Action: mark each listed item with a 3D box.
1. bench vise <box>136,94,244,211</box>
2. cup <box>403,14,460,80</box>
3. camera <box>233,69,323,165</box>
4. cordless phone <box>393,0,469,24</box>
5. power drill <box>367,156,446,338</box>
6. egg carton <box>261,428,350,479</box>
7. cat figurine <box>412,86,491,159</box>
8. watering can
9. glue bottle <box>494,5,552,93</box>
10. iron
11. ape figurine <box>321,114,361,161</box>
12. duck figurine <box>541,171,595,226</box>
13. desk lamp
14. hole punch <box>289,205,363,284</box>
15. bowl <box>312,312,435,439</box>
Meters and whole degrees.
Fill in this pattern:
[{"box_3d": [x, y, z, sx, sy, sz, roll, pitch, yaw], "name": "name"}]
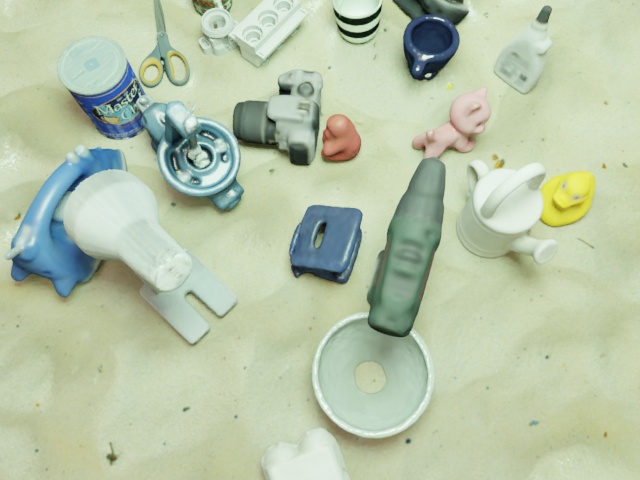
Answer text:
[{"box_3d": [-0.211, -0.146, 0.841, 0.207, 0.220, 0.121, 27, 73, 10], "name": "bench vise"}, {"box_3d": [0.176, -0.301, 0.958, 0.091, 0.095, 0.118, 21, 72, 8], "name": "cup"}, {"box_3d": [-0.068, -0.207, 0.924, 0.136, 0.101, 0.143, 5, 71, 2], "name": "camera"}, {"box_3d": [0.195, -0.457, 0.965, 0.094, 0.185, 0.147, -39, 75, -12], "name": "cordless phone"}, {"box_3d": [0.115, 0.026, 0.784, 0.075, 0.208, 0.230, 14, 71, 6], "name": "power drill"}, {"box_3d": [-0.010, 0.331, 0.751, 0.107, 0.069, 0.150, -20, 72, -6], "name": "egg carton"}, {"box_3d": [0.215, -0.184, 0.904, 0.128, 0.118, 0.067, -28, 73, -9], "name": "cat figurine"}, {"box_3d": [0.270, -0.045, 0.815, 0.172, 0.194, 0.101, 37, 75, 13], "name": "watering can"}, {"box_3d": [0.336, -0.311, 0.919, 0.037, 0.173, 0.078, -43, 75, -13], "name": "glue bottle"}, {"box_3d": [-0.375, -0.055, 0.851, 0.118, 0.141, 0.258, 17, 72, 7], "name": "iron"}, {"box_3d": [0.030, -0.170, 0.915, 0.076, 0.092, 0.078, 34, 74, 12], "name": "ape figurine"}, {"box_3d": [0.389, -0.076, 0.882, 0.105, 0.086, 0.077, -38, 74, -12], "name": "duck figurine"}, {"box_3d": [-0.225, 0.023, 0.785, 0.203, 0.213, 0.118, 40, 76, 13], "name": "desk lamp"}, {"box_3d": [0.008, 0.003, 0.855, 0.101, 0.091, 0.109, 15, 71, 6], "name": "hole punch"}, {"box_3d": [0.072, 0.189, 0.798, 0.167, 0.075, 0.167, 0, 71, 1], "name": "bowl"}]
